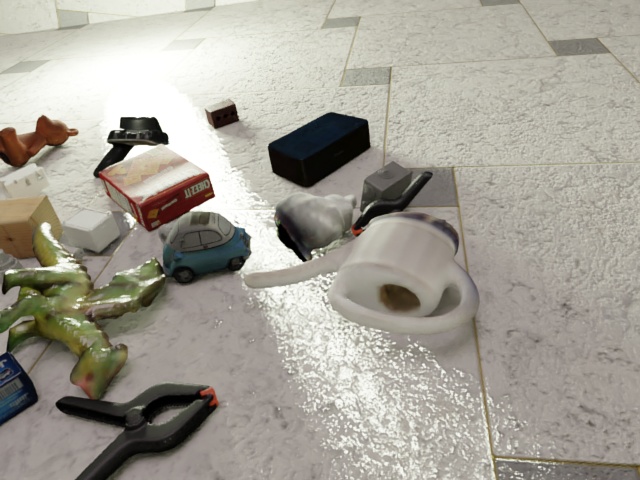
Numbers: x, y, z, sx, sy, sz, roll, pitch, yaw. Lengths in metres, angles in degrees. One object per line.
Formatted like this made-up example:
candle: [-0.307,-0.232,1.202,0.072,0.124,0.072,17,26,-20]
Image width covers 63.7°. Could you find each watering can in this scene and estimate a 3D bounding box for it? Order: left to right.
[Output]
watering can: [0.074,0.039,0.793,0.348,0.101,0.229,11,39,23]

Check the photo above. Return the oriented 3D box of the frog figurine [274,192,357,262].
frog figurine: [0.003,-0.046,0.915,0.161,0.121,0.138,-37,24,-17]

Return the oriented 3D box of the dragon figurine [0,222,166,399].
dragon figurine: [-0.377,0.080,0.843,0.243,0.119,0.420,-4,40,-14]
